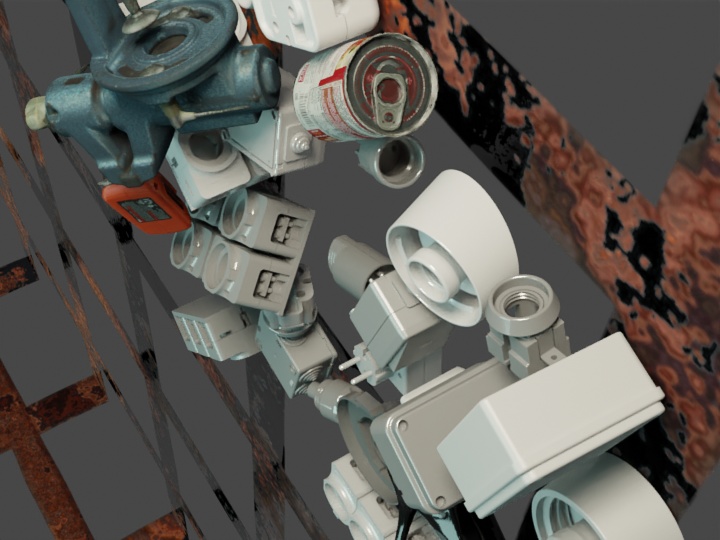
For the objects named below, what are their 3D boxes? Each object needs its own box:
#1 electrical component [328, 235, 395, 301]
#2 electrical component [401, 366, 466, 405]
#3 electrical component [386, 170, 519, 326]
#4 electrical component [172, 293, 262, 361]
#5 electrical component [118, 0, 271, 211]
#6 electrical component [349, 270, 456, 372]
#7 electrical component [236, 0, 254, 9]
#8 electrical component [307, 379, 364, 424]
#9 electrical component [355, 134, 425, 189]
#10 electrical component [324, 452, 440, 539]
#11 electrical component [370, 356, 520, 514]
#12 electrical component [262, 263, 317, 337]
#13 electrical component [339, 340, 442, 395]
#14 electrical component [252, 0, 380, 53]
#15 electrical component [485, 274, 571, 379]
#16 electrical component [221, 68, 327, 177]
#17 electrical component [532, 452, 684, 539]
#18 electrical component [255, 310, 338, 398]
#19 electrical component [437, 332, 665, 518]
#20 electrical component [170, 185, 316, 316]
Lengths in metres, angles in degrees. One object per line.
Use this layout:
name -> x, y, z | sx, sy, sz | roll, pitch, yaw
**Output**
electrical component -> 0.000, 0.000, 0.918 | 0.081, 0.043, 0.043 | 34, 144, 52
electrical component -> 0.074, 0.124, 0.861 | 0.061, 0.062, 0.096 | 33, 143, 53
electrical component -> 0.067, -0.012, 0.754 | 0.099, 0.064, 0.099 | 40, 156, 22
electrical component -> -0.156, 0.063, 1.290 | 0.150, 0.089, 0.061 | 3, 117, 66
electrical component -> -0.140, -0.163, 0.974 | 0.186, 0.105, 0.060 | 65, 159, -2
electrical component -> 0.040, 0.033, 0.837 | 0.061, 0.062, 0.096 | 59, 158, 13
electrical component -> -0.068, -0.225, 0.807 | 0.048, 0.055, 0.066 | 11, 124, 64
electrical component -> -0.027, 0.134, 1.118 | 0.062, 0.043, 0.043 | 19, 133, 38
electrical component -> 0.020, -0.083, 0.786 | 0.046, 0.040, 0.040 | 35, 145, 62
electrical component -> 0.027, 0.268, 1.131 | 0.150, 0.062, 0.089 | 51, 155, 30
electrical component -> 0.075, 0.119, 0.783 | 0.078, 0.113, 0.057 | 63, 162, 2
electrical component -> -0.074, 0.032, 1.104 | 0.057, 0.058, 0.078 | 86, 173, -52
electrical component -> 0.020, 0.072, 0.907 | 0.065, 0.077, 0.047 | 47, 153, 38
electrical component -> -0.030, -0.191, 0.752 | 0.095, 0.059, 0.053 | 31, 142, 55
electrical component -> 0.109, 0.037, 0.706 | 0.066, 0.048, 0.055 | 42, 157, 44
electrical component -> -0.065, -0.124, 0.902 | 0.096, 0.061, 0.061 | 38, 134, 38
electrical component -> 0.161, 0.184, 0.726 | 0.108, 0.060, 0.108 | 49, 154, 34
electrical component -> -0.072, 0.083, 1.174 | 0.099, 0.048, 0.099 | 57, 158, 18
electrical component -> 0.116, 0.098, 0.670 | 0.056, 0.109, 0.108 | 61, 159, 17
electrical component -> -0.127, -0.035, 1.080 | 0.186, 0.060, 0.105 | 27, 100, 57
